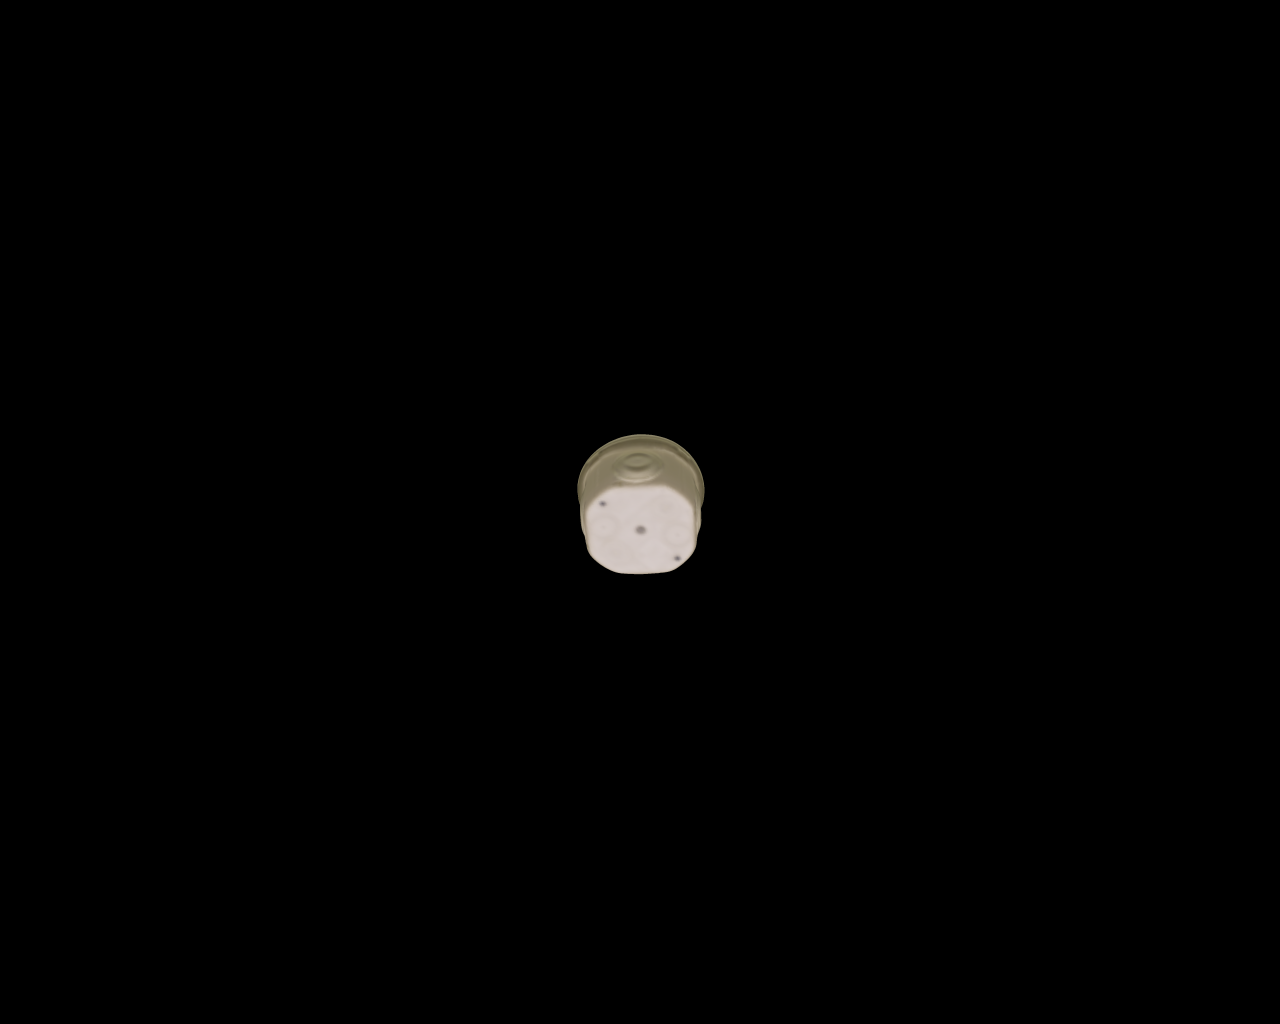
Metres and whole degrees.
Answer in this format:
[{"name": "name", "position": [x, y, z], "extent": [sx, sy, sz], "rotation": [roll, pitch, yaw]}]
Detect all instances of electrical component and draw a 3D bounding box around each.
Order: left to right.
[{"name": "electrical component", "position": [0.001, -0.003, 0.650], "extent": [0.080, 0.080, 0.051], "rotation": [0, 35, 0]}]
